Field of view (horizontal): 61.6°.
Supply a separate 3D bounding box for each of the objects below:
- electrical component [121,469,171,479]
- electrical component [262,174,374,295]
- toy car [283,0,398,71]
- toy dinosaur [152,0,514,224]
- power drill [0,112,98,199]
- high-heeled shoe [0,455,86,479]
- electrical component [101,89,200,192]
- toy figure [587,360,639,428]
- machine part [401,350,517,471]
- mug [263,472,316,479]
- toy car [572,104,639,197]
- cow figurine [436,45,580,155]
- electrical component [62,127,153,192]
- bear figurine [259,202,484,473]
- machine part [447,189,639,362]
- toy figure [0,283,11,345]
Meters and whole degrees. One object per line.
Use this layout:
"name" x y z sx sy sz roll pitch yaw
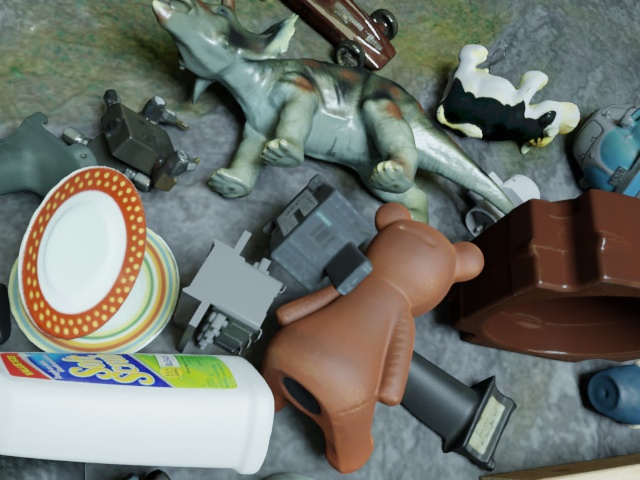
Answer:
"electrical component" -0.099 0.219 0.361 0.058 0.115 0.134 -33 81 -30
"electrical component" -0.001 -0.001 0.419 0.075 0.119 0.047 -44 110 8
"toy car" 0.006 -0.277 0.625 0.202 0.053 0.089 41 60 3
"toy dinosaur" 0.024 -0.122 0.538 0.405 0.131 0.192 15 63 -18
"power drill" -0.266 -0.022 0.374 0.232 0.085 0.207 34 41 28
"high-heeled shoe" -0.217 0.215 0.373 0.249 0.145 0.086 38 23 29
"electrical component" -0.153 -0.094 0.491 0.045 0.078 0.102 -37 51 13
"toy figure" 0.350 0.158 0.552 0.154 0.064 0.058 8 29 -18
"machine part" 0.115 0.146 0.498 0.139 0.039 0.084 33 72 -4
"mug" -0.016 0.227 0.387 0.081 0.107 0.109 4 66 -14
"toy car" 0.365 -0.117 0.643 0.103 0.109 0.162 39 53 21
"cow figurine" 0.222 -0.148 0.628 0.167 0.068 0.098 23 70 -3
"electrical component" -0.201 -0.064 0.485 0.094 0.021 0.063 34 47 -2
"bear figurine" 0.041 0.068 0.452 0.120 0.131 0.196 30 52 22
"machine part" 0.236 0.042 0.483 0.201 0.201 0.087 11 65 -12
"toy figure" -0.324 0.043 0.384 0.180 0.082 0.089 2 56 -11
